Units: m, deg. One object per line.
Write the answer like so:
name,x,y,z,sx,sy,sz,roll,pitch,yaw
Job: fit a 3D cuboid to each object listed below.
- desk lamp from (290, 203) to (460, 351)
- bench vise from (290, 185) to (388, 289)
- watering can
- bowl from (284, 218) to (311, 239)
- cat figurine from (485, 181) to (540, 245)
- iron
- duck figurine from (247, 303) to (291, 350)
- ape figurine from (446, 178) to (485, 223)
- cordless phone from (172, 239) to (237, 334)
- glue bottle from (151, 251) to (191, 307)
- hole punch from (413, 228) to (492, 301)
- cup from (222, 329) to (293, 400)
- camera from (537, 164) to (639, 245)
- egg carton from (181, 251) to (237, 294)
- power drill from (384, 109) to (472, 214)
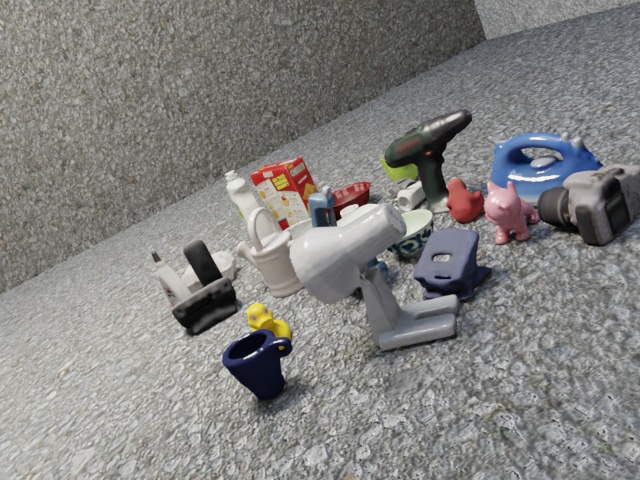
desk lamp,0.083,0.056,0.883,0.202,0.214,0.118,-17,20,23
bench vise,0.006,0.009,1.101,0.207,0.220,0.121,-16,21,26
watering can,-0.109,0.022,1.258,0.172,0.194,0.101,-20,19,16
bowl,-0.034,0.011,1.384,0.167,0.075,0.167,-23,18,8
cat figurine,0.335,-0.060,1.024,0.067,0.118,0.128,-11,23,38
iron,0.436,-0.148,1.096,0.119,0.142,0.257,-36,21,-29
duck figurine,-0.106,0.155,1.061,0.078,0.086,0.104,-31,19,-16
ape figurine,0.296,-0.088,1.193,0.077,0.092,0.076,-9,24,40
cordless phone,-0.279,0.101,1.280,0.148,0.185,0.094,-32,19,-18
glue bottle,-0.370,0.103,1.414,0.077,0.173,0.037,-6,26,45
hole punch,0.214,0.041,0.949,0.101,0.091,0.108,-38,22,-33
cup,-0.083,0.199,0.899,0.117,0.095,0.092,-18,20,22
camera,0.439,-0.071,0.945,0.143,0.101,0.136,-34,20,-23
egg carton,-0.294,0.088,1.521,0.150,0.069,0.107,-24,18,6
power drill,0.262,-0.169,1.275,0.228,0.209,0.076,-9,24,40
